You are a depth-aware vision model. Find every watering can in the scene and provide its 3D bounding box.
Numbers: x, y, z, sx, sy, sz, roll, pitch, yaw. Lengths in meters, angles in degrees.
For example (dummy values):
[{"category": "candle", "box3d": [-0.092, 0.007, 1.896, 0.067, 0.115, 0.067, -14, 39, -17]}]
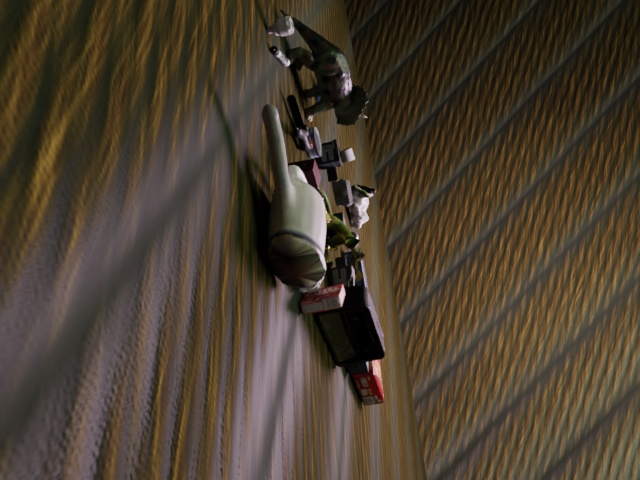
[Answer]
[{"category": "watering can", "box3d": [-0.053, -0.057, 0.945, 0.340, 0.104, 0.230, 67, 18, -48]}]

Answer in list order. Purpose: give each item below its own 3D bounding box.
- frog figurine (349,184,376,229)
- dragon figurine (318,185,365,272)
[{"category": "frog figurine", "box3d": [0.143, -0.131, 2.001, 0.140, 0.122, 0.157, -92, -156, -68]}, {"category": "dragon figurine", "box3d": [0.004, -0.066, 1.317, 0.401, 0.122, 0.248, 66, 1, -54]}]
